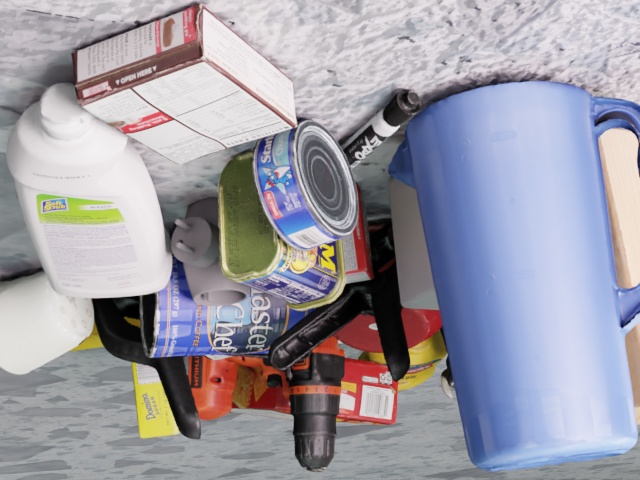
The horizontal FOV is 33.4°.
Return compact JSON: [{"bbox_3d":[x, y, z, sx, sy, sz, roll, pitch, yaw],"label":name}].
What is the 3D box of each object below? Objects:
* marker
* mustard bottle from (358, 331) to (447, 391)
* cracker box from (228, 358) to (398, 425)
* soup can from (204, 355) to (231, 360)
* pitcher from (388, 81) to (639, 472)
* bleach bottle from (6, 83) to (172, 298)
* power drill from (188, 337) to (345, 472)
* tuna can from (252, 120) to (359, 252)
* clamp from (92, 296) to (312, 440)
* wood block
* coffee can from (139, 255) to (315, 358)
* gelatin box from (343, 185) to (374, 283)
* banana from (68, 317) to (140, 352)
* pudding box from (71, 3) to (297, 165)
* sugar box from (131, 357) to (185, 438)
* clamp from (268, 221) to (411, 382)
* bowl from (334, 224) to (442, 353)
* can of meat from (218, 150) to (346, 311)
[{"bbox_3d":[0.034,-0.072,0.743,0.020,0.020,0.121,4,158,-26],"label":"marker"},{"bbox_3d":[0.101,0.132,1.270,0.096,0.058,0.192,-3,160,-6],"label":"mustard bottle"},{"bbox_3d":[-0.034,0.176,1.264,0.163,0.072,0.214,12,167,-31],"label":"cracker box"},{"bbox_3d":[-0.070,0.075,1.042,0.102,0.068,0.068,-18,157,29],"label":"soup can"},{"bbox_3d":[0.146,0.024,0.708,0.144,0.243,0.149,0,164,-24],"label":"pitcher"},{"bbox_3d":[-0.155,-0.032,0.736,0.102,0.068,0.251,-4,158,-9],"label":"bleach bottle"},{"bbox_3d":[-0.055,0.147,1.107,0.188,0.184,0.057,-10,162,38],"label":"power drill"},{"bbox_3d":[-0.008,-0.038,0.726,0.034,0.086,0.086,-19,157,27],"label":"tuna can"},{"bbox_3d":[-0.134,0.096,0.957,0.210,0.036,0.164,21,-147,22],"label":"clamp"},{"bbox_3d":[0.237,0.029,0.807,0.090,0.206,0.090,3,158,-26],"label":"wood block"},{"bbox_3d":[-0.079,0.048,0.916,0.140,0.103,0.103,0,159,-16],"label":"coffee can"},{"bbox_3d":[-0.006,0.001,0.851,0.089,0.073,0.030,-11,160,12],"label":"gelatin box"},{"bbox_3d":[-0.198,0.088,1.096,0.198,0.037,0.069,-9,178,10],"label":"banana"},{"bbox_3d":[-0.078,-0.088,0.635,0.090,0.039,0.113,-16,160,22],"label":"pudding box"},{"bbox_3d":[-0.167,0.152,1.127,0.048,0.093,0.176,-5,176,-6],"label":"sugar box"},{"bbox_3d":[0.047,0.048,0.851,0.120,0.171,0.039,14,142,33],"label":"clamp"},{"bbox_3d":[0.055,0.056,0.972,0.162,0.055,0.162,4,142,3],"label":"bowl"},{"bbox_3d":[-0.029,-0.008,0.781,0.058,0.102,0.083,-17,156,29],"label":"can of meat"}]
